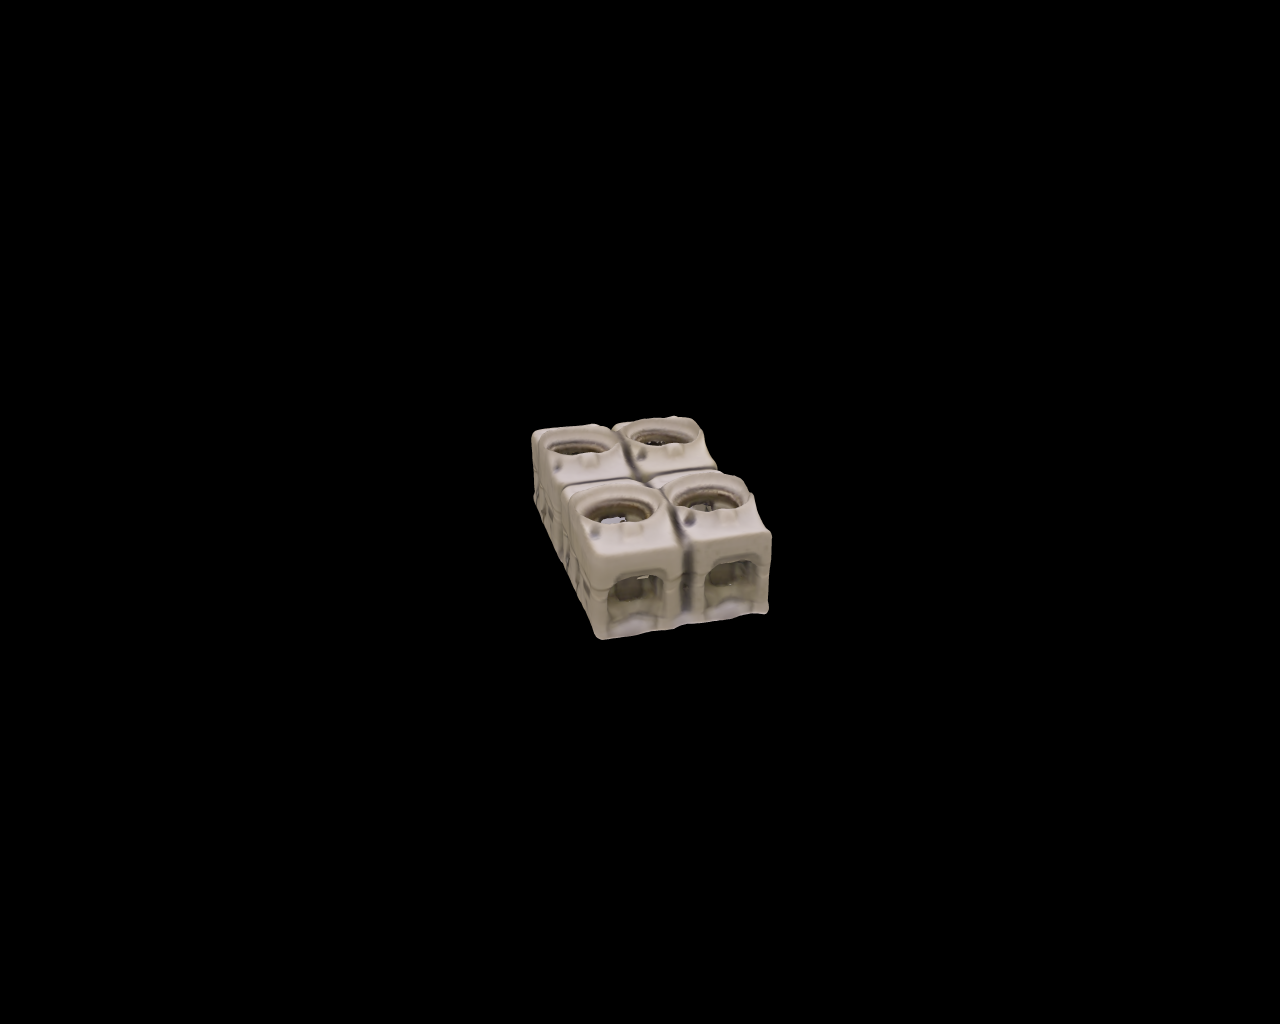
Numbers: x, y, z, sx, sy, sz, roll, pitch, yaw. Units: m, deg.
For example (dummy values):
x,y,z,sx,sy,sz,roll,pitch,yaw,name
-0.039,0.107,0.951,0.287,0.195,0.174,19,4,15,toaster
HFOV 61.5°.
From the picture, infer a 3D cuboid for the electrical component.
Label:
x,y,z,sx,sy,sz,roll,pitch,yaw,name
0.001,-0.003,0.650,0.105,0.060,0.186,-7,27,-14,electrical component
